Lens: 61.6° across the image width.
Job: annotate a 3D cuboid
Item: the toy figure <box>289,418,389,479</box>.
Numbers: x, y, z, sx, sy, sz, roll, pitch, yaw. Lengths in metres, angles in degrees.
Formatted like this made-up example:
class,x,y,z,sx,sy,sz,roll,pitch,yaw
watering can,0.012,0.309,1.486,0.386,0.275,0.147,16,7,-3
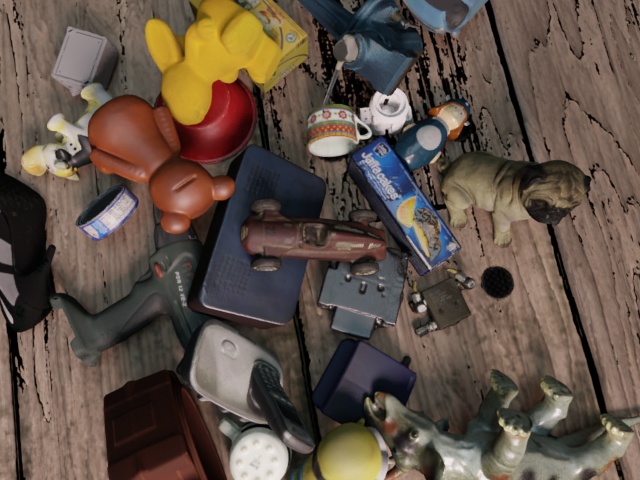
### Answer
class,x,y,z,sx,sy,sz,roll,pitch,yaw
toy figure,0.013,0.286,0.643,0.089,0.180,0.082,-6,54,-45

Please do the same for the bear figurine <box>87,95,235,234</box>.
class,x,y,z,sx,sy,sz,roll,pitch,yaw
bear figurine,-0.210,-0.095,0.712,0.196,0.132,0.120,45,75,1

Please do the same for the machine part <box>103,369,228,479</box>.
class,x,y,z,sx,sy,sz,roll,pitch,yaw
machine part,-0.165,0.266,0.616,0.087,0.201,0.201,-22,124,-13

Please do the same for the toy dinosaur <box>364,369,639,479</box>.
class,x,y,z,sx,sy,sz,roll,pitch,yaw
toy dinosaur,0.253,0.275,0.678,0.405,0.131,0.192,16,113,-20

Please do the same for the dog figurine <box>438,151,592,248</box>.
class,x,y,z,sx,sy,sz,roll,pitch,yaw
dog figurine,0.248,-0.082,0.725,0.172,0.190,0.121,24,78,5

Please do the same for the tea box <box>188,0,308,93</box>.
class,x,y,z,sx,sy,sz,roll,pitch,yaw
tea box,-0.108,-0.325,0.829,0.098,0.068,0.169,-41,83,-8

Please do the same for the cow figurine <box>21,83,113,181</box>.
class,x,y,z,sx,sy,sz,roll,pitch,yaw
cow figurine,-0.346,-0.141,0.787,0.098,0.068,0.167,42,81,1

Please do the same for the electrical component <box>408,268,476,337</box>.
class,x,y,z,sx,sy,sz,roll,pitch,yaw
electrical component,0.172,0.085,0.759,0.102,0.045,0.078,-19,77,-5

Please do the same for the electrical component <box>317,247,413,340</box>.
class,x,y,z,sx,sy,sz,roll,pitch,yaw
electrical component,0.059,0.069,0.754,0.115,0.058,0.134,14,77,3

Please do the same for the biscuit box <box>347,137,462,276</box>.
class,x,y,z,sx,sy,sz,roll,pitch,yaw
biscuit box,0.118,-0.049,0.779,0.059,0.063,0.202,-32,81,-9

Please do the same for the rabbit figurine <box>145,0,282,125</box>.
class,x,y,z,sx,sy,sz,roll,pitch,yaw
rabbit figurine,-0.164,-0.246,0.735,0.162,0.122,0.173,35,98,10

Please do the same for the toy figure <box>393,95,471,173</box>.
class,x,y,z,sx,sy,sz,roll,pitch,yaw
toy figure,0.176,-0.164,0.810,0.154,0.058,0.064,-42,121,-11

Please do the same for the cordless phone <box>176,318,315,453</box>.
class,x,y,z,sx,sy,sz,roll,pitch,yaw
cordless phone,-0.089,0.185,0.646,0.146,0.184,0.088,40,86,-30

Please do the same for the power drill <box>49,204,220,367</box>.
class,x,y,z,sx,sy,sz,roll,pitch,yaw
power drill,-0.253,0.063,0.742,0.207,0.086,0.232,-25,82,-14

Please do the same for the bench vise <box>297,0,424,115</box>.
class,x,y,z,sx,sy,sz,roll,pitch,yaw
bench vise,0.043,-0.308,0.781,0.241,0.128,0.223,44,49,12

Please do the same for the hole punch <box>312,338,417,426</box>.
class,x,y,z,sx,sy,sz,roll,pitch,yaw
hole punch,0.062,0.199,0.712,0.116,0.092,0.142,29,75,1

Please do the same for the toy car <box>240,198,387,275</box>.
class,x,y,z,sx,sy,sz,roll,pitch,yaw
toy car,-0.001,-0.002,0.692,0.202,0.053,0.089,5,73,-19

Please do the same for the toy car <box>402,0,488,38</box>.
class,x,y,z,sx,sy,sz,roll,pitch,yaw
toy car,0.206,-0.383,0.832,0.161,0.103,0.109,-43,80,1

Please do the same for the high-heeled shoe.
class,x,y,z,sx,sy,sz,roll,pitch,yaw
high-heeled shoe,-0.448,0.009,0.763,0.249,0.086,0.145,42,111,24

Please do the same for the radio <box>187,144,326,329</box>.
class,x,y,z,sx,sy,sz,roll,pitch,yaw
radio,-0.081,0.000,0.729,0.131,0.073,0.229,21,71,-20
